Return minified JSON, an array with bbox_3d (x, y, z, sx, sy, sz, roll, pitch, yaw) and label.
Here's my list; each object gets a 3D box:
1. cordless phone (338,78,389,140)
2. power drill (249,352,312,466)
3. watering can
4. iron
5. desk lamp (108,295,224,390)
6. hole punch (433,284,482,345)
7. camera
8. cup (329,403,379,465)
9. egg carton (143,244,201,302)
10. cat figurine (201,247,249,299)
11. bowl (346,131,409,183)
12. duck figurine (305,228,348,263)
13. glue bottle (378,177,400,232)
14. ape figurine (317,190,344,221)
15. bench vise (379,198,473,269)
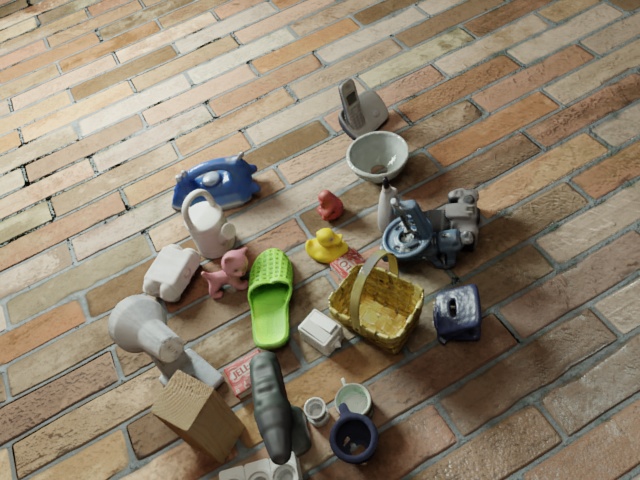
[{"bbox_3d":[0.114,-0.384,1.595,0.094,0.185,0.148,33,66,30],"label":"cordless phone"},{"bbox_3d":[-0.076,0.337,1.086,0.075,0.209,0.229,-19,53,-2],"label":"power drill"},{"bbox_3d":[-0.277,-0.046,1.418,0.172,0.194,0.101,7,56,16],"label":"watering can"},{"bbox_3d":[-0.297,-0.160,1.538,0.258,0.142,0.118,-15,53,0],"label":"iron"},{"bbox_3d":[-0.326,0.231,1.210,0.202,0.214,0.118,30,65,28],"label":"desk lamp"},{"bbox_3d":[0.292,0.157,1.220,0.101,0.091,0.108,-3,54,9],"label":"hole punch"},{"bbox_3d":[0.310,-0.057,1.368,0.136,0.101,0.143,1,54,12],"label":"camera"},{"bbox_3d":[0.064,0.380,1.098,0.091,0.095,0.117,-21,53,-4],"label":"cup"},{"bbox_3d":[-0.364,0.081,1.419,0.107,0.069,0.150,12,57,19],"label":"egg carton"},{"bbox_3d":[-0.221,0.071,1.368,0.128,0.118,0.067,-21,53,-4],"label":"cat figurine"},{"bbox_3d":[0.156,-0.208,1.526,0.167,0.075,0.167,-5,53,7],"label":"bowl"},{"bbox_3d":[0.013,0.005,1.390,0.104,0.086,0.077,1,54,12],"label":"duck figurine"},{"bbox_3d":[0.165,-0.092,1.377,0.037,0.173,0.078,20,60,24],"label":"glue bottle"},{"bbox_3d":[0.019,-0.095,1.459,0.076,0.092,0.078,3,55,14],"label":"ape figurine"},{"bbox_3d":[0.231,-0.028,1.287,0.207,0.220,0.121,-14,53,1],"label":"bench vise"}]
